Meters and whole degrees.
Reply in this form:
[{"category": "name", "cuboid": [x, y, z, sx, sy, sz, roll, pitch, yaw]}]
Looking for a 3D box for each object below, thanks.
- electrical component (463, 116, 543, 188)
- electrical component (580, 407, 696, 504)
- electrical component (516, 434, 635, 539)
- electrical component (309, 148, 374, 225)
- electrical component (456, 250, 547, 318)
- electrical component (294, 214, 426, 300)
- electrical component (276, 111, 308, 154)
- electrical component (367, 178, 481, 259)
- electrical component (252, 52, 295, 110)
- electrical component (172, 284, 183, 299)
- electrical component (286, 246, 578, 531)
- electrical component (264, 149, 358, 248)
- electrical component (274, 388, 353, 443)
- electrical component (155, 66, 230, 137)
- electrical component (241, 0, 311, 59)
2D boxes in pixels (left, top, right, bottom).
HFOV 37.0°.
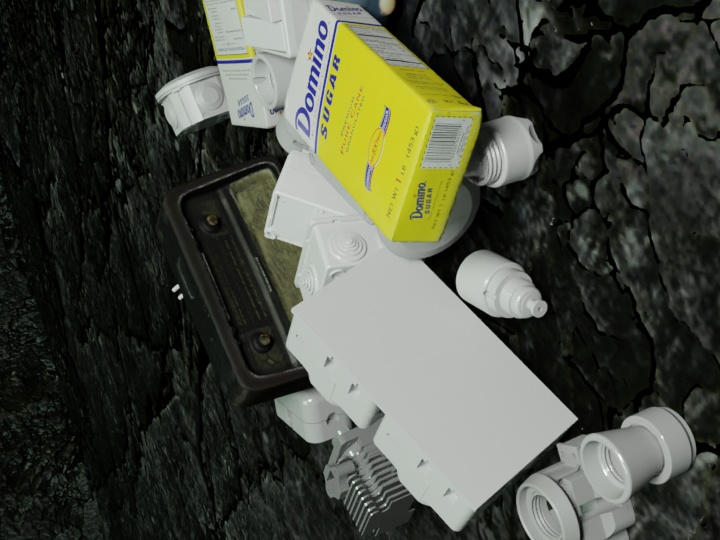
[{"category": "electrical component", "cuboid": [0.083, -0.074, 0.694, 0.043, 0.062, 0.043, 44, 144, 45]}, {"category": "electrical component", "cuboid": [0.169, 0.111, 0.651, 0.045, 0.055, 0.045, 44, 143, 45]}, {"category": "electrical component", "cuboid": [0.144, 0.159, 0.732, 0.058, 0.057, 0.078, -6, 101, 65]}, {"category": "electrical component", "cuboid": [0.010, -0.107, 0.828, 0.108, 0.056, 0.108, 48, 146, 41]}, {"category": "electrical component", "cuboid": [0.100, 0.014, 0.744, 0.078, 0.040, 0.040, 32, 134, 54]}, {"category": "electrical component", "cuboid": [0.000, 0.000, 0.873, 0.099, 0.100, 0.048, 108, 150, -52]}, {"category": "electrical component", "cuboid": [-0.039, -0.128, 0.919, 0.055, 0.055, 0.047, 63, 150, 18]}, {"category": "electrical component", "cuboid": [0.042, -0.052, 0.774, 0.051, 0.080, 0.080, -127, 30, -43]}, {"category": "electrical component", "cuboid": [-0.064, -0.170, 0.948, 0.055, 0.047, 0.055, 44, 143, 46]}, {"category": "electrical component", "cuboid": [-0.180, 0.004, 1.216, 0.052, 0.074, 0.138, 42, 168, 29]}, {"category": "electrical component", "cuboid": [0.046, 0.081, 0.773, 0.186, 0.105, 0.060, 46, 149, 17]}, {"category": "electrical component", "cuboid": [-0.025, -0.053, 0.911, 0.061, 0.096, 0.061, 110, 178, -54]}, {"category": "electrical component", "cuboid": [-0.052, 0.130, 1.119, 0.095, 0.054, 0.059, 29, 132, 56]}, {"category": "electrical component", "cuboid": [-0.168, -0.176, 1.120, 0.080, 0.080, 0.051, -16, 97, 65]}, {"category": "electrical component", "cuboid": [-0.063, -0.215, 0.898, 0.096, 0.061, 0.061, 29, 132, 56]}]
